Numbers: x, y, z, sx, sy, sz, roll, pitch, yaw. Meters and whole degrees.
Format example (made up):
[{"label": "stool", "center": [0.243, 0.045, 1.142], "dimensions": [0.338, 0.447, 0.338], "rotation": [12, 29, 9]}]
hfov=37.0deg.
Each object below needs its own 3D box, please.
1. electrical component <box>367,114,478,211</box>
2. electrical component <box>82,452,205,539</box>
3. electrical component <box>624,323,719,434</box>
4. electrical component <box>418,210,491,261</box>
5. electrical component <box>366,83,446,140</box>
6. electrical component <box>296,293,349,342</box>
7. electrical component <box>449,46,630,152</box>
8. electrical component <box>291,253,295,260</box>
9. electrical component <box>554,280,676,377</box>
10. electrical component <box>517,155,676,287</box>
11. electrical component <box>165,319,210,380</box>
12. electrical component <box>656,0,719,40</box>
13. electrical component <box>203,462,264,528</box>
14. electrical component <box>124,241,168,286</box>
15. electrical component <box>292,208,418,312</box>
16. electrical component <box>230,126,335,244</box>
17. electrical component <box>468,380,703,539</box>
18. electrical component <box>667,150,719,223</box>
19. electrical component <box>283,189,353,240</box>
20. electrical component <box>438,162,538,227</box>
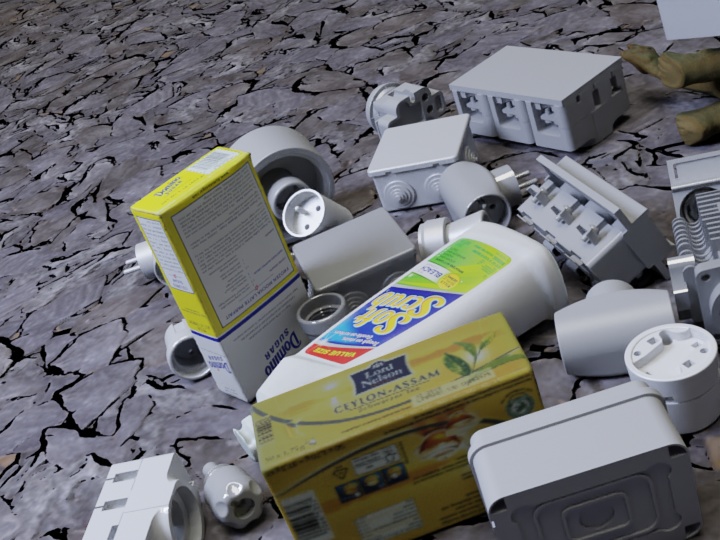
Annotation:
[{"label": "electrical component", "center": [0.063, -0.101, 1.028], "dimensions": [0.100, 0.048, 0.099], "rotation": [-8, 32, 21]}, {"label": "electrical component", "center": [-0.139, 0.169, 0.707], "dimensions": [0.056, 0.050, 0.089], "rotation": [-13, 31, 13]}, {"label": "electrical component", "center": [0.197, 0.068, 0.668], "dimensions": [0.055, 0.047, 0.055], "rotation": [-15, 30, 9]}, {"label": "electrical component", "center": [0.081, -0.023, 0.893], "dimensions": [0.055, 0.045, 0.045], "rotation": [-10, 31, 20]}, {"label": "electrical component", "center": [0.043, -0.167, 1.142], "dimensions": [0.078, 0.058, 0.057], "rotation": [-35, 35, -23]}, {"label": "electrical component", "center": [-0.024, 0.047, 0.840], "dimensions": [0.040, 0.046, 0.040], "rotation": [-15, 30, 9]}, {"label": "electrical component", "center": [0.176, -0.167, 1.053], "dimensions": [0.089, 0.061, 0.150], "rotation": [-37, 33, -25]}, {"label": "electrical component", "center": [-0.099, 0.009, 0.934], "dimensions": [0.096, 0.061, 0.061], "rotation": [-34, 33, -23]}, {"label": "electrical component", "center": [0.176, 0.033, 0.743], "dimensions": [0.077, 0.043, 0.079], "rotation": [-12, 30, 14]}, {"label": "electrical component", "center": [0.177, -0.033, 0.829], "dimensions": [0.063, 0.079, 0.121], "rotation": [-44, 30, 4]}, {"label": "electrical component", "center": [-0.142, 0.064, 0.894], "dimensions": [0.040, 0.040, 0.046], "rotation": [-25, 24, -8]}, {"label": "electrical component", "center": [0.315, -0.239, 0.924], "dimensions": [0.078, 0.057, 0.113], "rotation": [-24, 16, -15]}, {"label": "electrical component", "center": [-0.090, 0.148, 0.729], "dimensions": [0.035, 0.035, 0.061], "rotation": [-31, 29, -18]}, {"label": "electrical component", "center": [-0.193, -0.015, 1.049], "dimensions": [0.079, 0.044, 0.077], "rotation": [-18, 30, 5]}, {"label": "electrical component", "center": [0.000, 0.000, 0.901], "dimensions": [0.100, 0.048, 0.099], "rotation": [-24, 30, -6]}, {"label": "electrical component", "center": [-0.076, -0.076, 1.018], "dimensions": [0.108, 0.108, 0.060], "rotation": [-29, 37, -14]}, {"label": "electrical component", "center": [0.124, 0.118, 0.601], "dimensions": [0.113, 0.078, 0.057], "rotation": [-18, 33, 4]}, {"label": "electrical component", "center": [0.295, -0.056, 0.793], "dimensions": [0.121, 0.078, 0.063], "rotation": [-11, 9, 17]}, {"label": "electrical component", "center": [-0.029, -0.040, 0.966], "dimensions": [0.043, 0.081, 0.043], "rotation": [-9, 71, 29]}, {"label": "electrical component", "center": [0.117, -0.068, 0.946], "dimensions": [0.079, 0.043, 0.077], "rotation": [-22, 30, -3]}]
